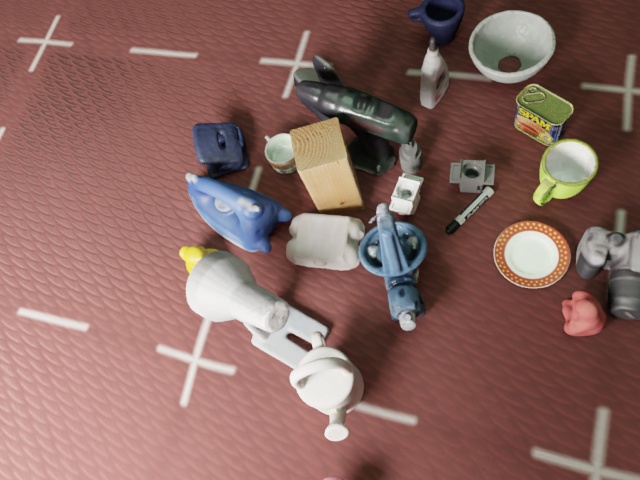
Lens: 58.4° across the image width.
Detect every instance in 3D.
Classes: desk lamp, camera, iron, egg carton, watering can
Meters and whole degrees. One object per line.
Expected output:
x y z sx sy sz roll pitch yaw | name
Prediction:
-0.106 0.122 0.997 0.202 0.214 0.118 26 76 21 | desk lamp
0.505 0.055 0.950 0.143 0.101 0.137 11 71 17 | camera
-0.191 -0.080 1.139 0.257 0.142 0.119 27 76 21 | iron
0.010 0.004 1.099 0.150 0.069 0.107 4 69 14 | egg carton
0.014 0.233 0.935 0.101 0.194 0.172 -37 65 -4 | watering can

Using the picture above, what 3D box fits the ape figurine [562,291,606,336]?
0.435 0.121 0.944 0.076 0.092 0.078 35 79 23 | ape figurine

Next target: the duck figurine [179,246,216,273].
-0.230 0.044 1.128 0.104 0.086 0.077 24 75 21 | duck figurine

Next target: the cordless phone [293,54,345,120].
0.003 -0.336 1.177 0.147 0.185 0.094 40 81 24 | cordless phone

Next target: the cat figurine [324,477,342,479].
0.036 0.423 0.894 0.067 0.118 0.127 -34 65 -2 | cat figurine

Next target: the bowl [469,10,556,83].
0.389 -0.381 1.171 0.167 0.075 0.167 -4 67 11 | bowl

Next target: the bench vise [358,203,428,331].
0.140 0.037 0.973 0.121 0.220 0.207 -29 65 0 | bench vise

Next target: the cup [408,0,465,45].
0.249 -0.464 1.225 0.117 0.095 0.092 0 68 13 | cup

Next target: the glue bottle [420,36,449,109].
0.225 -0.339 1.136 0.037 0.173 0.078 26 76 21 | glue bottle

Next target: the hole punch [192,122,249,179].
-0.211 -0.202 1.222 0.101 0.091 0.108 -17 65 5 | hole punch

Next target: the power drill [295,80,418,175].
0.075 -0.213 1.098 0.229 0.209 0.076 17 73 19 | power drill
